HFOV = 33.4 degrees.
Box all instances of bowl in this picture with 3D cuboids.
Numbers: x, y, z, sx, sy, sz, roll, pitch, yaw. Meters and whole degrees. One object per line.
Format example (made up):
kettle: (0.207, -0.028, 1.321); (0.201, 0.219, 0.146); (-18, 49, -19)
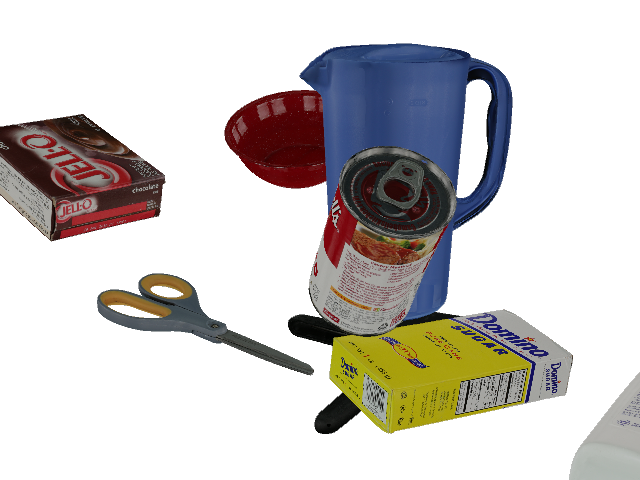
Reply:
bowl: (-0.026, -0.107, 1.206); (0.162, 0.055, 0.162); (-3, 38, 2)

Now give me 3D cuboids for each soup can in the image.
soup can: (0.034, 0.003, 0.635); (0.068, 0.068, 0.102); (0, -38, -14)

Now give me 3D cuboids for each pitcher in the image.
pitcher: (0.076, -0.056, 0.970); (0.149, 0.243, 0.144); (14, 22, 39)

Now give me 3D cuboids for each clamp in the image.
clamp: (0.075, 0.122, 1.075); (0.210, 0.036, 0.164); (-7, 38, 0)

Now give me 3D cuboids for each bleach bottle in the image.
bleach bottle: (0.241, 0.101, 0.639); (0.103, 0.068, 0.250); (18, 29, 31)

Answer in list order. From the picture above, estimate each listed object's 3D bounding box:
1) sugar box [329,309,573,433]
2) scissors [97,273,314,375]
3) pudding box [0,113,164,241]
sugar box: (0.106, 0.102, 0.865); (0.175, 0.048, 0.093); (-10, 27, -27)
scissors: (-0.091, 0.067, 0.916); (0.202, 0.016, 0.096); (13, 26, 10)
pudding box: (-0.179, -0.047, 0.756); (0.089, 0.039, 0.114); (-15, 37, -42)
